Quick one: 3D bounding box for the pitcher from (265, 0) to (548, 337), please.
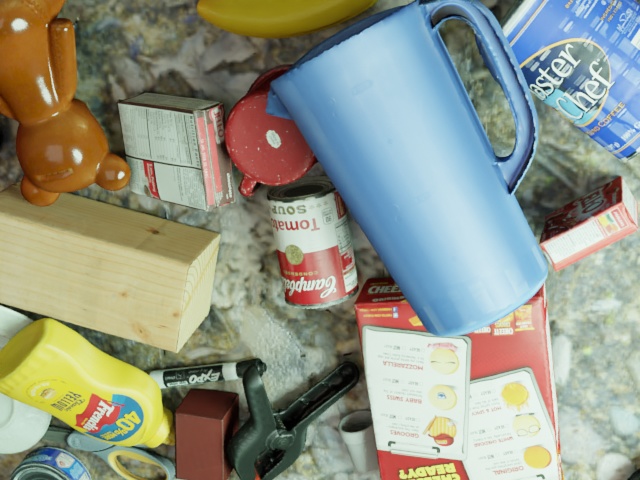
[{"bbox_3d":[0.083,-0.056,0.811,0.144,0.149,0.243,-34,100,-22],"label":"pitcher"}]

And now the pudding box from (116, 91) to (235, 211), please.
[{"bbox_3d":[-0.126,-0.079,0.934,0.114,0.039,0.090,13,116,40],"label":"pudding box"}]

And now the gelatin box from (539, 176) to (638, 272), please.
[{"bbox_3d":[0.219,-0.015,0.867,0.073,0.089,0.030,-29,97,22],"label":"gelatin box"}]

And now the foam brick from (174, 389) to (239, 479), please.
[{"bbox_3d":[-0.111,0.193,1.050,0.051,0.053,0.078,7,111,12],"label":"foam brick"}]

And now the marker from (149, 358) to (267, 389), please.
[{"bbox_3d":[-0.109,0.131,1.045,0.121,0.020,0.020,-9,108,17],"label":"marker"}]

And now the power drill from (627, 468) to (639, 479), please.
[{"bbox_3d":[0.313,0.266,0.967,0.184,0.057,0.188,44,114,-5],"label":"power drill"}]

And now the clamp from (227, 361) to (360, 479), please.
[{"bbox_3d":[-0.032,0.175,1.019,0.120,0.039,0.172,0,133,-22],"label":"clamp"}]

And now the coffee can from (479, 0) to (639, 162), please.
[{"bbox_3d":[0.208,-0.142,0.815,0.140,0.102,0.103,37,114,-2],"label":"coffee can"}]

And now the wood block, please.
[{"bbox_3d":[-0.208,0.021,0.989,0.206,0.090,0.090,15,113,9],"label":"wood block"}]

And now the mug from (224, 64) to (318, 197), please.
[{"bbox_3d":[-0.038,-0.086,0.910,0.093,0.081,0.117,34,115,-1],"label":"mug"}]

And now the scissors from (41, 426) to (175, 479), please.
[{"bbox_3d":[-0.239,0.193,1.103,0.202,0.016,0.096,24,112,5],"label":"scissors"}]

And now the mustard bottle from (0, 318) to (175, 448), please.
[{"bbox_3d":[-0.210,0.149,1.019,0.096,0.058,0.191,-36,125,30],"label":"mustard bottle"}]

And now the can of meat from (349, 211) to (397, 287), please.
[{"bbox_3d":[0.086,-0.022,0.917,0.102,0.057,0.084,-32,98,22],"label":"can of meat"}]

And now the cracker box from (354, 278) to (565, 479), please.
[{"bbox_3d":[0.129,0.138,0.959,0.164,0.072,0.214,-4,110,17],"label":"cracker box"}]

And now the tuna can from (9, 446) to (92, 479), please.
[{"bbox_3d":[-0.286,0.265,1.132,0.086,0.033,0.086,5,111,12],"label":"tuna can"}]

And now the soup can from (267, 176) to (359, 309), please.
[{"bbox_3d":[-0.006,0.001,0.943,0.068,0.068,0.102,-5,108,16],"label":"soup can"}]

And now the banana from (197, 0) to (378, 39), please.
[{"bbox_3d":[-0.007,-0.206,0.884,0.198,0.037,0.069,-21,85,19],"label":"banana"}]
